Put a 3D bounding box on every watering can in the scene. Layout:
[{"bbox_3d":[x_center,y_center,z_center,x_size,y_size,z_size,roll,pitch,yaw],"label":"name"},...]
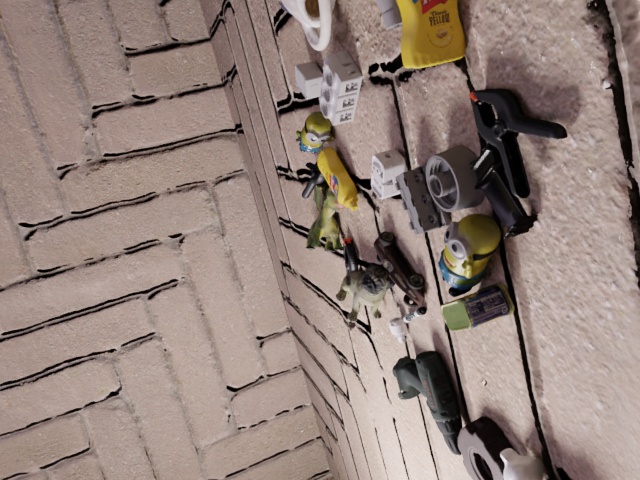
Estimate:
[{"bbox_3d":[-0.032,-0.595,1.121,0.228,0.104,0.340,-126,22,-51],"label":"watering can"}]

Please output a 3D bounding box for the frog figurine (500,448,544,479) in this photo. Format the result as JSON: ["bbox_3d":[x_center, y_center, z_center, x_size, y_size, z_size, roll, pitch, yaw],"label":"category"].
[{"bbox_3d":[0.355,0.442,0.877,0.162,0.123,0.135,50,176,28],"label":"frog figurine"}]

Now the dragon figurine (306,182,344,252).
[{"bbox_3d":[0.005,-0.083,1.646,0.409,0.122,0.243,174,96,-73],"label":"dragon figurine"}]
